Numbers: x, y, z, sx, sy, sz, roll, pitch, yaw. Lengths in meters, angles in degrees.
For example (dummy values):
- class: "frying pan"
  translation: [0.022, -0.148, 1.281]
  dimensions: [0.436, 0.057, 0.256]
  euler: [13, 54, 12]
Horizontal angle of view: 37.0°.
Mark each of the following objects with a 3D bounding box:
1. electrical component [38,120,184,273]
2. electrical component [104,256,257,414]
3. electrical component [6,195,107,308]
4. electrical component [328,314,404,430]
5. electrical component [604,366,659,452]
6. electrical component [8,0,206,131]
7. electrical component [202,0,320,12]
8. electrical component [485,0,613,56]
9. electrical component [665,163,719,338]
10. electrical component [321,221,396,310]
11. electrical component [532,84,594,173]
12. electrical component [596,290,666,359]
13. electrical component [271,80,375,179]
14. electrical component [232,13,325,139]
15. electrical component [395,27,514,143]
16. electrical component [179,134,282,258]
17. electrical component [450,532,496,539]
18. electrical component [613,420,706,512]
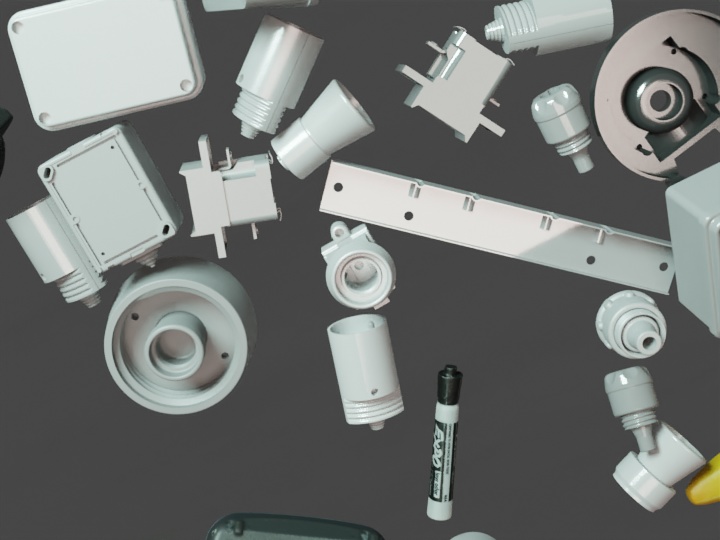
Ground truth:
- class: "electrical component"
  translation: [-0.163, -0.046, 0.732]
  dimensions: [0.062, 0.061, 0.096]
  euler: [-27, 104, 4]
- class: "electrical component"
  translation: [-0.128, 0.049, 0.758]
  dimensions: [0.108, 0.060, 0.108]
  euler: [-1, 104, -3]
- class: "electrical component"
  translation: [-0.205, -0.010, 0.747]
  dimensions: [0.043, 0.043, 0.081]
  euler: [-27, 104, 4]
- class: "electrical component"
  translation: [0.005, 0.077, 0.780]
  dimensions: [0.043, 0.043, 0.081]
  euler: [-11, 104, 0]
- class: "electrical component"
  translation: [0.204, 0.103, 0.793]
  dimensions: [0.035, 0.035, 0.061]
  euler: [-14, 79, 1]
- class: "electrical component"
  translation: [-0.165, -0.142, 0.710]
  dimensions: [0.113, 0.057, 0.078]
  euler: [-13, 104, 0]
- class: "electrical component"
  translation: [-0.062, -0.202, 0.669]
  dimensions: [0.057, 0.113, 0.078]
  euler: [-10, 105, -20]
- class: "electrical component"
  translation: [0.125, -0.168, 0.726]
  dimensions: [0.081, 0.043, 0.043]
  euler: [-12, 104, 0]
- class: "electrical component"
  translation: [0.274, -0.025, 0.738]
  dimensions: [0.109, 0.056, 0.108]
  euler: [-26, 127, -8]
- class: "electrical component"
  translation: [0.000, 0.000, 0.755]
  dimensions: [0.048, 0.055, 0.066]
  euler: [-30, 104, 4]
- class: "electrical component"
  translation: [0.145, -0.096, 0.749]
  dimensions: [0.035, 0.035, 0.061]
  euler: [-28, 105, 4]
- class: "electrical component"
  translation: [0.199, 0.044, 0.772]
  dimensions: [0.048, 0.062, 0.048]
  euler: [0, 103, -1]
- class: "electrical component"
  translation: [-0.028, -0.093, 0.738]
  dimensions: [0.065, 0.044, 0.044]
  euler: [-38, 103, 11]
- class: "electrical component"
  translation: [-0.060, -0.127, 0.726]
  dimensions: [0.043, 0.043, 0.081]
  euler: [24, 103, -8]
- class: "electrical component"
  translation: [0.068, -0.127, 0.734]
  dimensions: [0.081, 0.042, 0.063]
  euler: [32, 99, -11]
- class: "electrical component"
  translation: [-0.089, -0.054, 0.744]
  dimensions: [0.064, 0.042, 0.081]
  euler: [-10, 105, -5]
- class: "electrical component"
  translation: [0.089, 0.236, 0.822]
  dimensions: [0.055, 0.047, 0.055]
  euler: [-1, 104, -3]
- class: "electrical component"
  translation: [0.225, 0.148, 0.809]
  dimensions: [0.045, 0.045, 0.055]
  euler: [39, 99, -11]
